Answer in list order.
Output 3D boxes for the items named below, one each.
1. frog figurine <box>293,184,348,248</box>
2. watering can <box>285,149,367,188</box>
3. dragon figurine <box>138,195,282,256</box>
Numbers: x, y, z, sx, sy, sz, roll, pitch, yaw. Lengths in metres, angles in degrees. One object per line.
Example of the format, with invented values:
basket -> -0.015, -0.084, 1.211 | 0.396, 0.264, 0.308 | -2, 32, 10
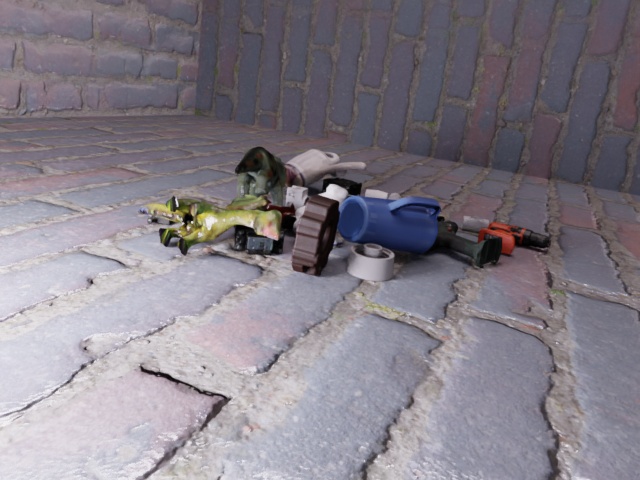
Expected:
frog figurine -> 0.004, -0.064, 1.276 | 0.137, 0.158, 0.124 | 1, 15, -20
watering can -> -0.014, -0.253, 1.831 | 0.227, 0.102, 0.350 | -33, 31, -26
dragon figurine -> -0.233, -0.061, 1.176 | 0.244, 0.120, 0.413 | -14, 22, -37
